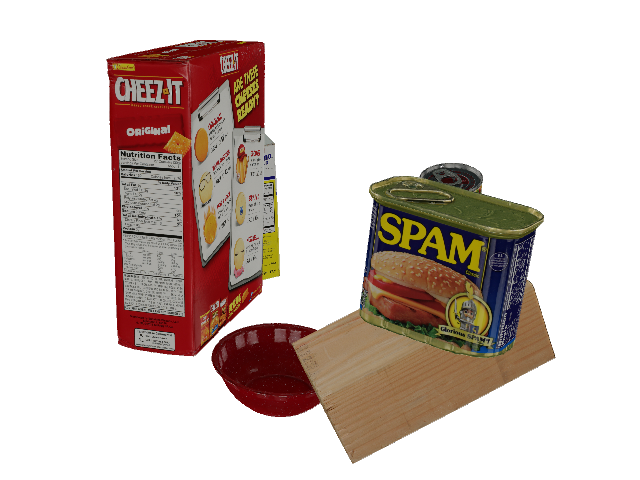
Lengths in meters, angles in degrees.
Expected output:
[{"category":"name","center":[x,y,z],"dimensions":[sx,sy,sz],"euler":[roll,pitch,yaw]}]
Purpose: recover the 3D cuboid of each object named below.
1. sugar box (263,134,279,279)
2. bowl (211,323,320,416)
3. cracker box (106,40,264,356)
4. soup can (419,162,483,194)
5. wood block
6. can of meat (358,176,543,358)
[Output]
[{"category":"sugar box","center":[-0.084,-0.048,1.312],"dimensions":[0.048,0.176,0.093],"euler":[-12,26,-16]},{"category":"bowl","center":[-0.048,0.160,1.261],"dimensions":[0.162,0.055,0.162],"euler":[3,25,-1]},{"category":"cracker box","center":[-0.099,-0.040,0.818],"dimensions":[0.072,0.214,0.164],"euler":[4,16,14]},{"category":"soup can","center":[0.142,-0.024,1.163],"dimensions":[0.068,0.102,0.068],"euler":[-3,33,2]},{"category":"wood block","center":[0.092,0.100,0.961],"dimensions":[0.206,0.091,0.090],"euler":[-26,31,-5]},{"category":"can of meat","center":[0.075,0.016,0.642],"dimensions":[0.102,0.084,0.057],"euler":[18,23,30]}]
